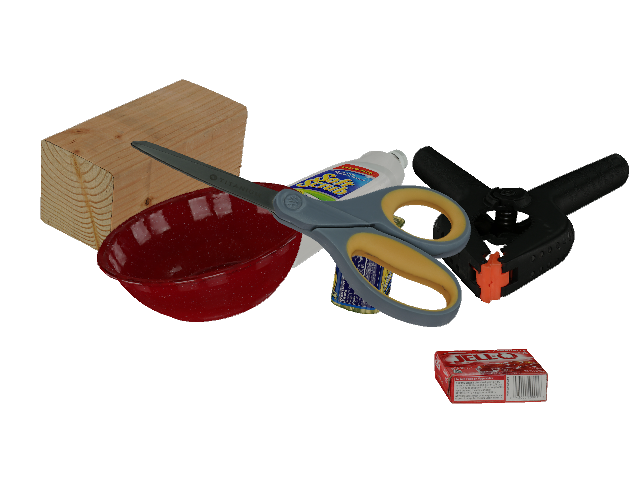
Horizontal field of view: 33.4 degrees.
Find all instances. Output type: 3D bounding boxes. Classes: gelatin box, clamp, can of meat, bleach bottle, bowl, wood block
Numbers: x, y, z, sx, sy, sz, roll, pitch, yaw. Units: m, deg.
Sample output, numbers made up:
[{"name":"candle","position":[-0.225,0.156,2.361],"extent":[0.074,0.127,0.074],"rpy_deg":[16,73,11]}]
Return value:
[{"name":"gelatin box","position":[0.152,0.121,0.962],"extent":[0.089,0.030,0.073],"rpy_deg":[-1,11,-4]},{"name":"clamp","position":[0.123,-0.021,0.760],"extent":[0.165,0.036,0.209],"rpy_deg":[6,28,21]},{"name":"can of meat","position":[0.047,0.021,1.102],"extent":[0.057,0.084,0.102],"rpy_deg":[11,15,11]},{"name":"bleach bottle","position":[0.017,-0.056,1.352],"extent":[0.103,0.068,0.250],"rpy_deg":[25,43,34]},{"name":"bowl","position":[-0.080,0.014,0.795],"extent":[0.162,0.055,0.162],"rpy_deg":[-11,25,5]},{"name":"wood block","position":[-0.171,-0.079,1.060],"extent":[0.090,0.091,0.205],"rpy_deg":[26,35,23]}]

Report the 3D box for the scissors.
[{"name":"scissors","position":[0.000,-0.026,0.602],"extent":[0.202,0.096,0.016],"rpy_deg":[35,-36,12]}]
